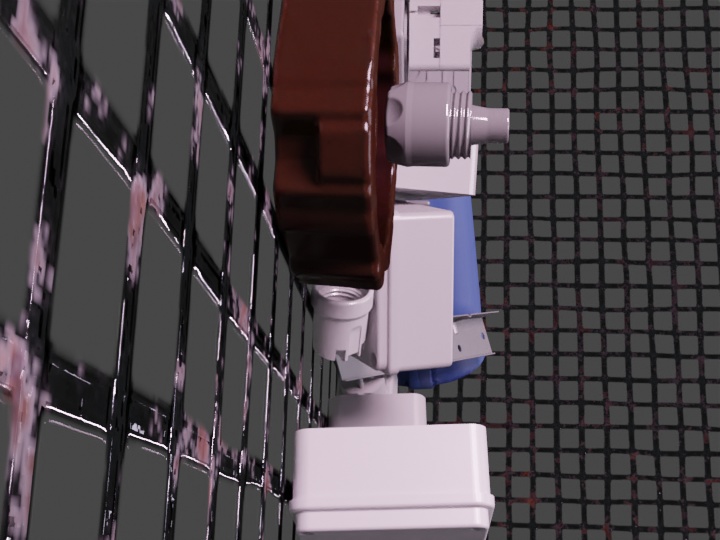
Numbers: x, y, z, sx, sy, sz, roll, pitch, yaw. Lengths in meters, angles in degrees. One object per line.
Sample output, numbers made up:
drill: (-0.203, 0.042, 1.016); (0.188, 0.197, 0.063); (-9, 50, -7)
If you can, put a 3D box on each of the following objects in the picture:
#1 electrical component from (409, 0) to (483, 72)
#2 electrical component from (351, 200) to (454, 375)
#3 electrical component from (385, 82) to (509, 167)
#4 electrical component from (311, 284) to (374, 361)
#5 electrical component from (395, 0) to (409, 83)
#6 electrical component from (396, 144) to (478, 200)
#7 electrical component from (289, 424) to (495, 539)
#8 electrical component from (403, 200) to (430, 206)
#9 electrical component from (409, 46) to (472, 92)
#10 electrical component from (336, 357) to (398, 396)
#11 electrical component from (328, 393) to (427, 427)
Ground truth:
electrical component: (0.067, -0.201, 0.845); (0.050, 0.056, 0.089); (-69, 160, -79)
electrical component: (0.019, 0.008, 0.749); (0.109, 0.056, 0.108); (-159, -113, -67)
electrical component: (0.044, -0.073, 0.545); (0.043, 0.062, 0.043); (2, 90, -84)
electrical component: (-0.013, 0.030, 0.697); (0.040, 0.040, 0.046); (-83, 178, -60)
electrical component: (0.011, -0.187, 0.869); (0.108, 0.056, 0.108); (85, 7, -55)
electrical component: (0.031, -0.084, 0.786); (0.113, 0.078, 0.057); (-176, -90, -68)
electrical component: (0.019, 0.129, 0.623); (0.078, 0.113, 0.057); (83, 5, -64)
electrical component: (0.020, -0.051, 0.888); (0.083, 0.076, 0.047); (83, 9, -64)
electrical component: (0.049, -0.197, 1.025); (0.057, 0.113, 0.078); (-73, 164, -66)
electrical component: (0.004, 0.098, 0.887); (0.076, 0.047, 0.065); (79, 11, -51)
electrical component: (0.015, 0.149, 0.842); (0.113, 0.078, 0.057); (85, 4, -55)
